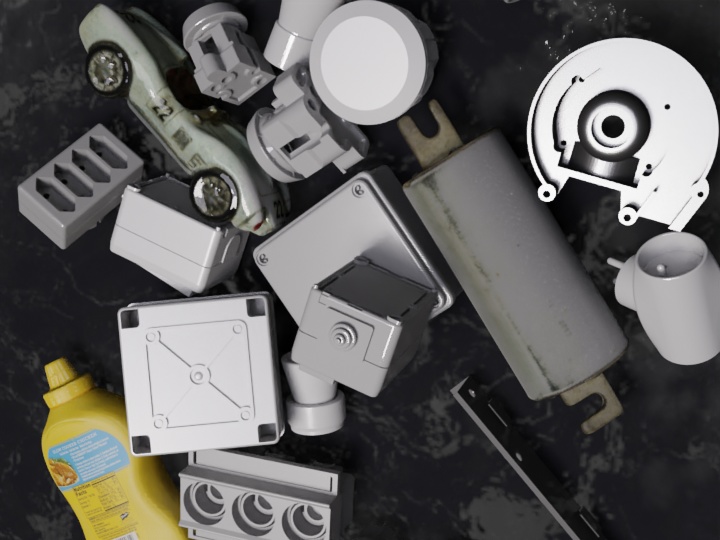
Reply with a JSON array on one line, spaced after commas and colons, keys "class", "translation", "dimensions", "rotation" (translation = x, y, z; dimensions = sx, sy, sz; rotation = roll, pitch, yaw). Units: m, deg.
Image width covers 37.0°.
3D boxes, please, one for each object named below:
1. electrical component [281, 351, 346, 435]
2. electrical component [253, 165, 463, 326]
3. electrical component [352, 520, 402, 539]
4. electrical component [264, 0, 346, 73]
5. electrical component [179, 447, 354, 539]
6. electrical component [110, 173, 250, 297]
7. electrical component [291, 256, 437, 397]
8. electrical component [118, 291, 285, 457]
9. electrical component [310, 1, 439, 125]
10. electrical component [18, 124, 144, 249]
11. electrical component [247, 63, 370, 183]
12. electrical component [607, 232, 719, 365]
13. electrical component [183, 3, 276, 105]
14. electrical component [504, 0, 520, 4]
[{"class": "electrical component", "translation": [-0.034, 0.089, 0.799], "dimensions": [0.045, 0.045, 0.055], "rotation": [0, 104, 20]}, {"class": "electrical component", "translation": [0.000, 0.000, 0.758], "dimensions": [0.109, 0.056, 0.108], "rotation": [-34, 90, 24]}, {"class": "electrical component", "translation": [0.009, 0.215, 0.814], "dimensions": [0.040, 0.046, 0.040], "rotation": [5, 105, 19]}, {"class": "electrical component", "translation": [-0.040, -0.168, 0.739], "dimensions": [0.044, 0.044, 0.065], "rotation": [31, 117, 11]}, {"class": "electrical component", "translation": [-0.070, 0.175, 0.824], "dimensions": [0.121, 0.063, 0.078], "rotation": [8, 106, 18]}, {"class": "electrical component", "translation": [-0.138, -0.028, 0.798], "dimensions": [0.096, 0.062, 0.061], "rotation": [25, 111, 13]}, {"class": "electrical component", "translation": [0.000, 0.039, 0.682], "dimensions": [0.062, 0.096, 0.061], "rotation": [23, 111, 14]}, {"class": "electrical component", "translation": [-0.114, 0.074, 0.778], "dimensions": [0.109, 0.056, 0.108], "rotation": [-5, 90, -2]}, {"class": "electrical component", "translation": [0.011, -0.140, 0.721], "dimensions": [0.080, 0.051, 0.080], "rotation": [5, 105, 19]}, {"class": "electrical component", "translation": [-0.212, -0.055, 0.817], "dimensions": [0.047, 0.083, 0.075], "rotation": [41, 151, 6]}, {"class": "electrical component", "translation": [-0.041, -0.096, 0.745], "dimensions": [0.057, 0.058, 0.078], "rotation": [-30, 118, 30]}, {"class": "electrical component", "translation": [0.192, 0.013, 0.691], "dimensions": [0.079, 0.043, 0.077], "rotation": [28, 152, 47]}, {"class": "electrical component", "translation": [-0.095, -0.152, 0.753], "dimensions": [0.048, 0.066, 0.055], "rotation": [-33, 71, 23]}, {"class": "electrical component", "translation": [0.101, -0.204, 0.669], "dimensions": [0.078, 0.058, 0.057], "rotation": [-27, 90, 24]}]
